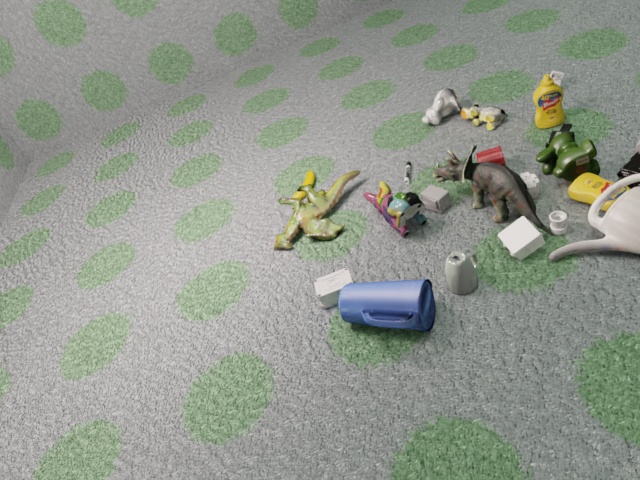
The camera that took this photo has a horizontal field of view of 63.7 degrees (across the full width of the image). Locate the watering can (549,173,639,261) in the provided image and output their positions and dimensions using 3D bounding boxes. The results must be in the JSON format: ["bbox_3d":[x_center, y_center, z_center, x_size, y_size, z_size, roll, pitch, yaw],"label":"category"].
[{"bbox_3d":[0.777,-0.023,1.307,0.347,0.102,0.228,-45,46,1],"label":"watering can"}]

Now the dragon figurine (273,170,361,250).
[{"bbox_3d":[0.006,-0.091,1.812,0.411,0.119,0.248,-28,54,-3],"label":"dragon figurine"}]

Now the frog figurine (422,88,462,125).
[{"bbox_3d":[0.477,-0.529,2.060,0.158,0.122,0.138,-22,3,17],"label":"frog figurine"}]
